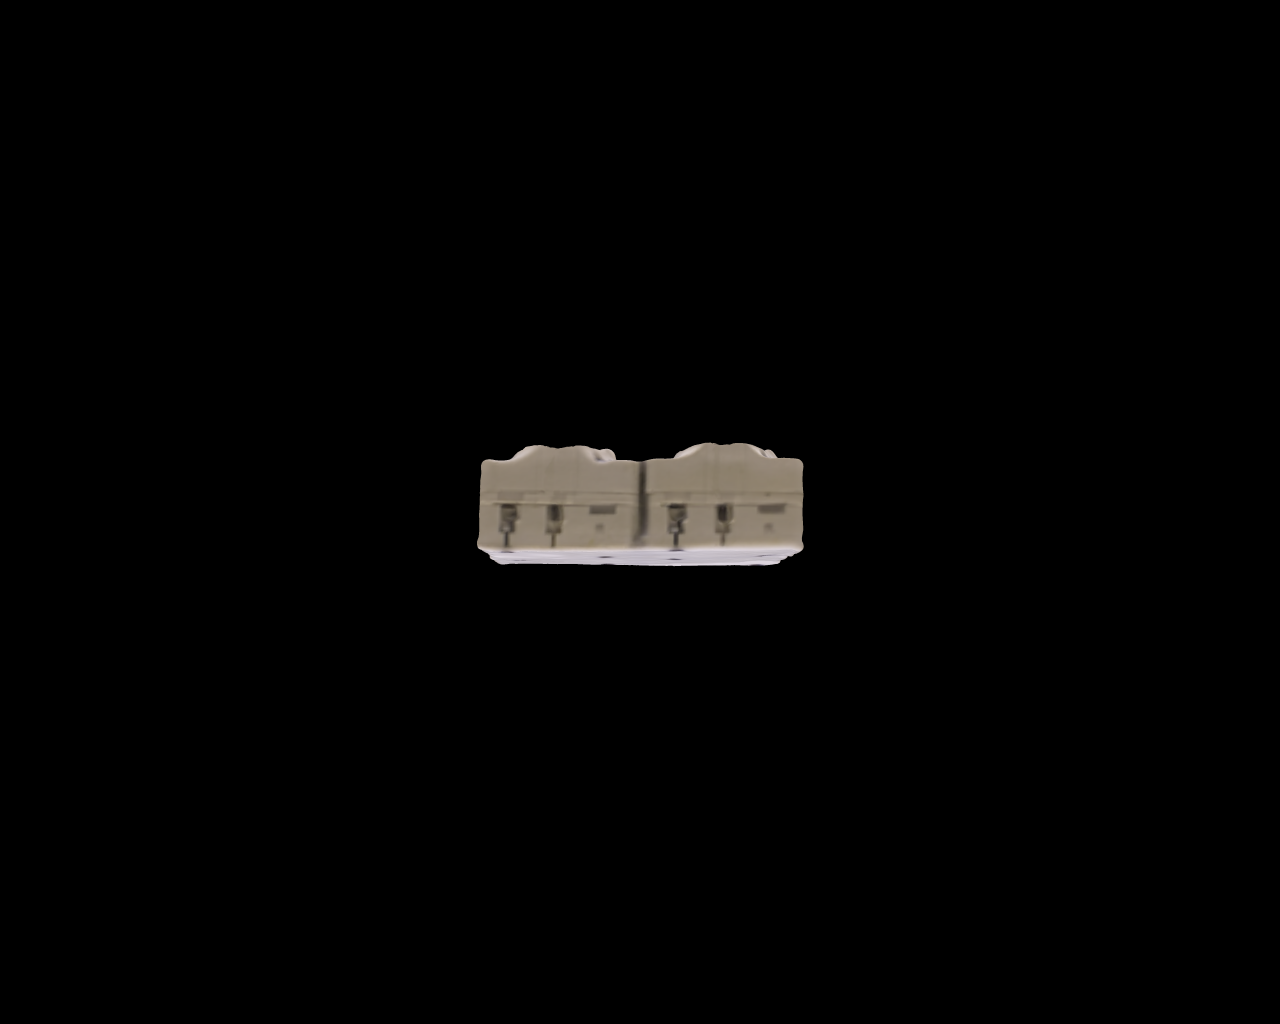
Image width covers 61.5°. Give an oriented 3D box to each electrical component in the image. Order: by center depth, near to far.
[{"bbox_3d":[0.001,-0.003,0.650,0.186,0.060,0.105,0,-7,0],"label":"electrical component"}]
